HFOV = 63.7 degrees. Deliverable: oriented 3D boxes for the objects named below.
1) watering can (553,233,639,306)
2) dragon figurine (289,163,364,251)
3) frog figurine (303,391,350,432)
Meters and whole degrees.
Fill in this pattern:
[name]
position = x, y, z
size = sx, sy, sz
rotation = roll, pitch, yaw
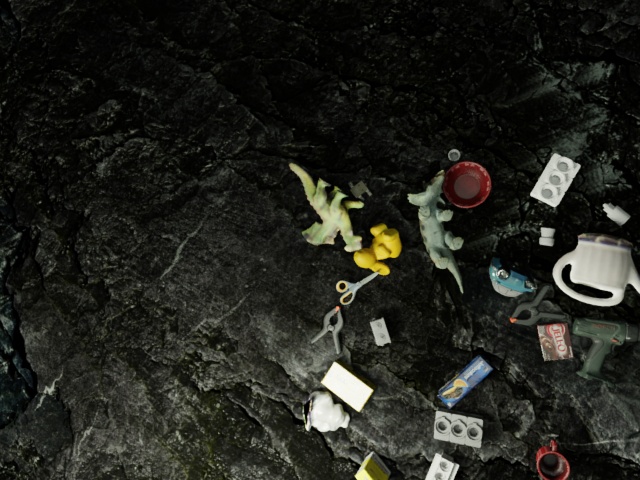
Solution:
[watering can]
position = 0.918, 0.100, 1.603
size = 0.348, 0.103, 0.225
rotation = 12, 88, 18
[dragon figurine]
position = 0.006, -0.096, 1.907
size = 0.414, 0.122, 0.240
rotation = 33, 103, 22
[frog figurine]
position = 0.024, 0.612, 1.838
size = 0.159, 0.121, 0.139
rotation = 7, 77, -18
